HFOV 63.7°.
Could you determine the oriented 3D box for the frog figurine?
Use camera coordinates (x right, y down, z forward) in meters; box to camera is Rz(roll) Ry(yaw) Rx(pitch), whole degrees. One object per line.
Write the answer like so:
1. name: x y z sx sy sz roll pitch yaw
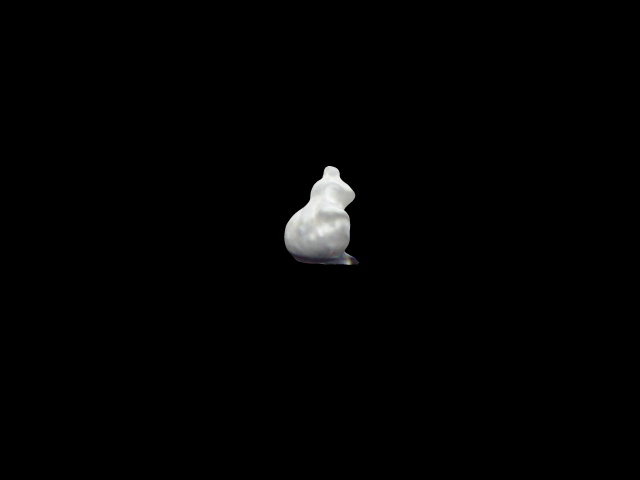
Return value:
1. frog figurine: 0.003 -0.043 0.850 0.123 0.159 0.138 -1 5 -15
